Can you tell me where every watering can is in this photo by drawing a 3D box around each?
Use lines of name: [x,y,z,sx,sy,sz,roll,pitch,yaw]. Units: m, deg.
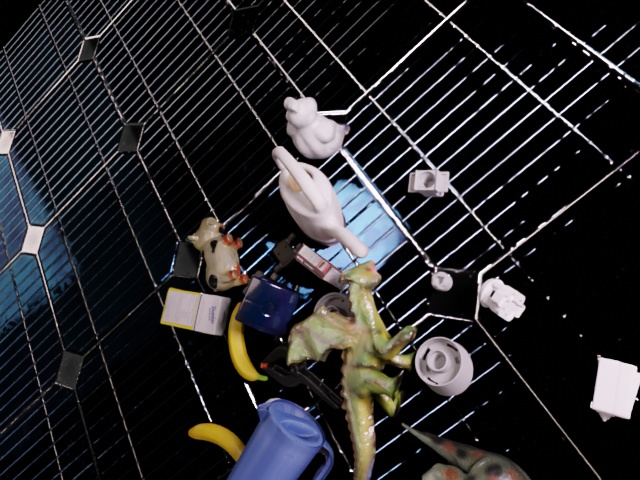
watering can: [0.003,-0.054,1.075,0.104,0.220,0.353,-35,60,-3]

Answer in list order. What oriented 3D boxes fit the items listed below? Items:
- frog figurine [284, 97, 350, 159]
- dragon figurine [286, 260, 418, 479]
frog figurine: [-0.021,-0.256,1.182,0.138,0.158,0.123,24,91,32]
dragon figurine: [0.048,0.237,0.986,0.244,0.121,0.413,20,83,19]
